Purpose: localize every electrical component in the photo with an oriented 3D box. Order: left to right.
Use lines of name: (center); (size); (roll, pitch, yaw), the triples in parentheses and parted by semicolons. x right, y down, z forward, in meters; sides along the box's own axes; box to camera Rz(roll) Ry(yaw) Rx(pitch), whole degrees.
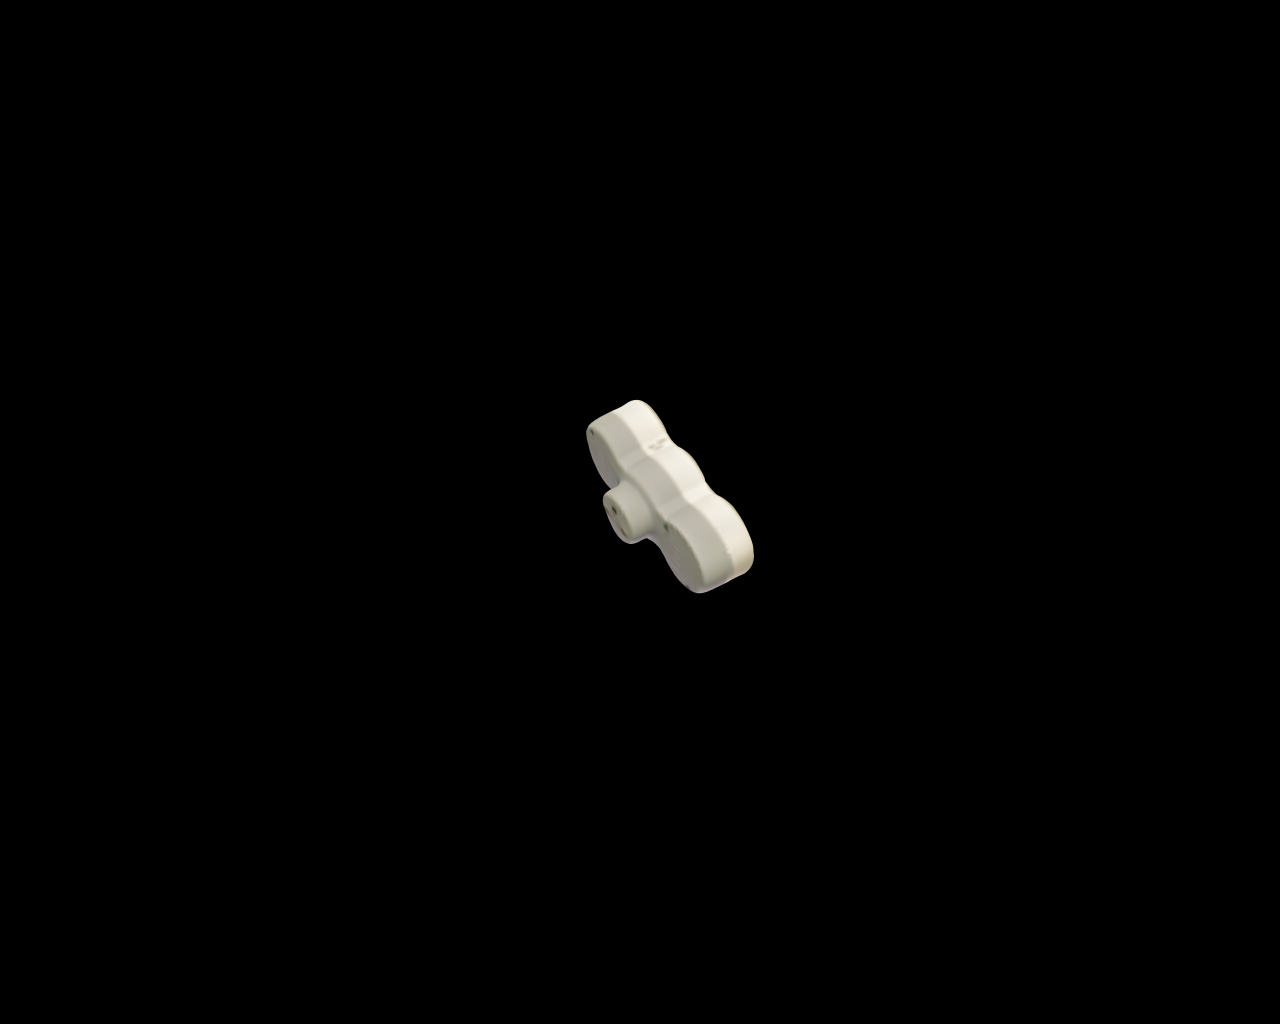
electrical component: (0.001, -0.003, 0.650); (0.074, 0.138, 0.052); (-27, -32, -18)
